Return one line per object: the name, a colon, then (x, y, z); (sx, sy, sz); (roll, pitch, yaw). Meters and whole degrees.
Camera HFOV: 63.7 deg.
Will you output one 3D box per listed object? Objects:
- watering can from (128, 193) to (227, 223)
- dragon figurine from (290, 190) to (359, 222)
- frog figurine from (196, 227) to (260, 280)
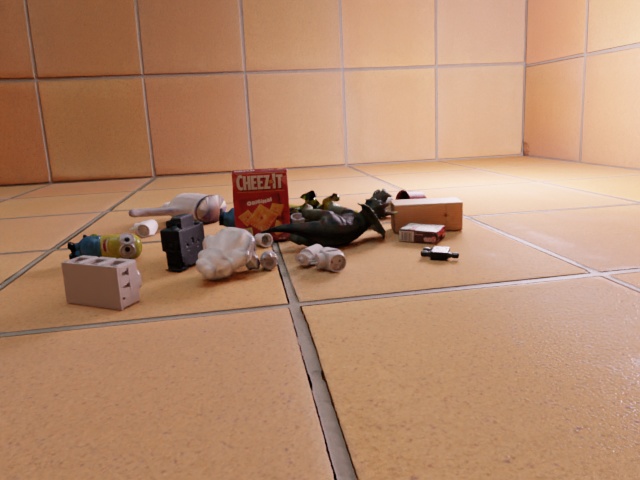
watering can: (-0.484, -0.109, 1.841); (0.224, 0.103, 0.351); (6, 14, 28)
dragon figurine: (0.005, -0.087, 1.724); (0.411, 0.122, 0.241); (10, -3, 32)
frog figurine: (-0.228, 0.030, 1.203); (0.139, 0.121, 0.160); (30, 17, 32)
